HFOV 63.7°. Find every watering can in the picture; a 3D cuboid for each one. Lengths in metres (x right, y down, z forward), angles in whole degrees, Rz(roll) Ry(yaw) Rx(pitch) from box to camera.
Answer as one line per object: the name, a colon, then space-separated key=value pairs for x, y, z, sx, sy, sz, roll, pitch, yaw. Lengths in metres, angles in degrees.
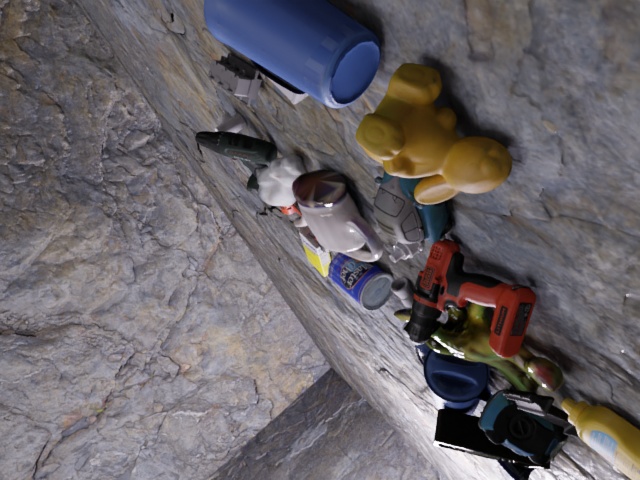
watering can: x=0.004 y=-0.059 z=1.163 sx=0.350 sy=0.105 sz=0.220 roll=24 pitch=149 yaw=49

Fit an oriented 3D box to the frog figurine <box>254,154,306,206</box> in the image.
frog figurine: x=-0.079 y=-0.141 z=1.240 sx=0.136 sy=0.124 sz=0.159 roll=22 pitch=170 yaw=-28

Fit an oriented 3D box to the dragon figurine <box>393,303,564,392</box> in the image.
dragon figurine: x=0.293 y=0.209 z=0.960 sx=0.242 sy=0.123 sz=0.407 roll=44 pitch=168 yaw=-3
